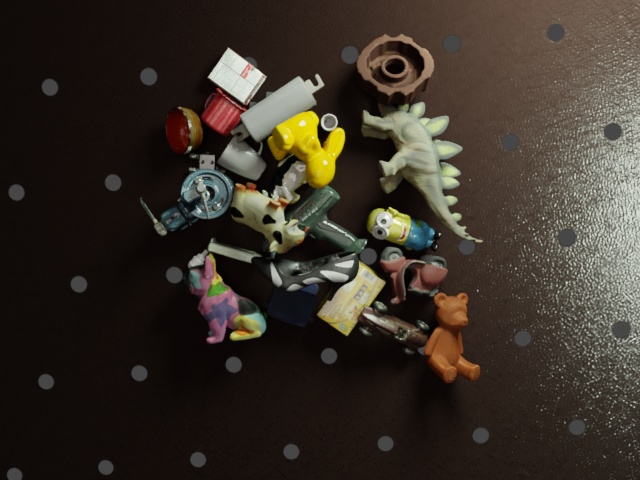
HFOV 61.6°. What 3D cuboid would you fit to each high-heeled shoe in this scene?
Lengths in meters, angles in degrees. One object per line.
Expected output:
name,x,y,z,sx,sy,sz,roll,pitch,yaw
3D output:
high-heeled shoe,-0.035,0.051,1.268,0.249,0.086,0.145,23,114,2

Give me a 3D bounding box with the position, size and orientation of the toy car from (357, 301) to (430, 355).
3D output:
toy car,0.185,0.220,1.331,0.202,0.053,0.089,27,103,-24

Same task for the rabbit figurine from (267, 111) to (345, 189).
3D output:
rabbit figurine,-0.021,-0.203,1.254,0.162,0.122,0.173,-29,85,-26

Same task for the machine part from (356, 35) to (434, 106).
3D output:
machine part,0.173,-0.397,1.261,0.179,0.056,0.179,0,69,0

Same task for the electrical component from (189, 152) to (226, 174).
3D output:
electrical component,-0.280,-0.187,1.339,0.094,0.021,0.063,5,95,1

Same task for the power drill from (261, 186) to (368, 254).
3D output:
power drill,-0.003,-0.004,1.331,0.207,0.086,0.232,41,98,4

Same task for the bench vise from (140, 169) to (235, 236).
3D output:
bench vise,-0.297,-0.091,1.252,0.224,0.240,0.128,-24,92,-13

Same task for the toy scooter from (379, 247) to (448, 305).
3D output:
toy scooter,0.225,0.097,1.310,0.184,0.075,0.135,11,80,-18

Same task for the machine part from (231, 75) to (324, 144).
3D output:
machine part,-0.097,-0.301,1.249,0.243,0.079,0.079,-32,94,2

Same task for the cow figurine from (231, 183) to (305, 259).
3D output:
cow figurine,-0.125,-0.042,1.262,0.195,0.085,0.127,28,113,15

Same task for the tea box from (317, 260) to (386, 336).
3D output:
tea box,0.077,0.141,1.343,0.098,0.068,0.169,37,96,-2

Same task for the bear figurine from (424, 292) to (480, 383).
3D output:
bear figurine,0.332,0.234,1.323,0.120,0.132,0.195,8,101,-31

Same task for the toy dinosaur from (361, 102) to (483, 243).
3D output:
toy dinosaur,0.229,-0.191,1.265,0.199,0.105,0.471,-20,82,0

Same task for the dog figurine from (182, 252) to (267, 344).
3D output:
dog figurine,-0.235,0.137,1.323,0.192,0.108,0.219,-8,98,-1

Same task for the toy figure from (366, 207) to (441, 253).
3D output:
toy figure,0.202,-0.021,1.319,0.180,0.089,0.082,15,81,-9

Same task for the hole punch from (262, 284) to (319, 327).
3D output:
hole punch,-0.068,0.155,1.339,0.142,0.092,0.115,18,99,-4

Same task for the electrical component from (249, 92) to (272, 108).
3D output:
electrical component,-0.115,-0.322,1.310,0.119,0.048,0.074,6,96,-1

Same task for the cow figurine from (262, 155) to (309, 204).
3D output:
cow figurine,-0.090,-0.133,1.318,0.167,0.068,0.098,-44,88,2

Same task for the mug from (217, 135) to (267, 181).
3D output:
mug,-0.179,-0.203,1.313,0.107,0.081,0.109,36,88,-14
